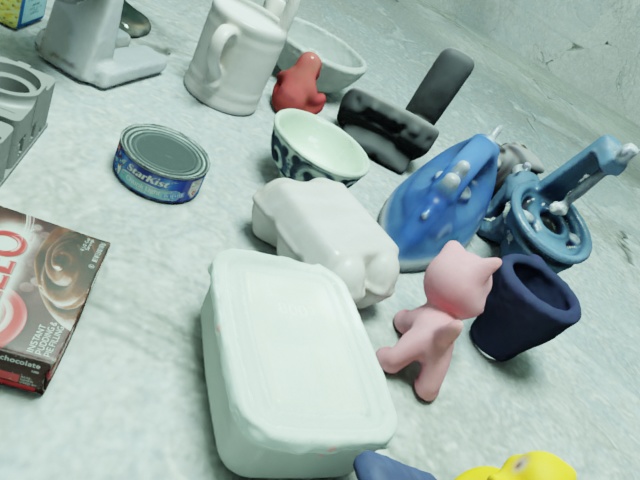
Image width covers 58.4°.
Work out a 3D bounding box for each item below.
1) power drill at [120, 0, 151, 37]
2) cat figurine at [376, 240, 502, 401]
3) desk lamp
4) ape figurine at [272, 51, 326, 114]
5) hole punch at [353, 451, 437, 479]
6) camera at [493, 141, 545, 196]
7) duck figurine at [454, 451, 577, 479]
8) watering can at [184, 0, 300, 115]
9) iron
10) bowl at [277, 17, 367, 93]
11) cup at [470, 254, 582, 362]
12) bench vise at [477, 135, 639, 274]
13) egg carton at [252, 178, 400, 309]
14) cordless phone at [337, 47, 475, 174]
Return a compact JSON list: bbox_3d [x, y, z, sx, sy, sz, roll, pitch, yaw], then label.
[{"bbox_3d":[-0.235,-0.376,0.727,0.230,0.208,0.075,28,32,-6],"label":"power drill"},{"bbox_3d":[0.114,0.059,0.509,0.067,0.117,0.128,32,32,2],"label":"cat figurine"},{"bbox_3d":[-0.227,-0.276,0.589,0.118,0.213,0.203,33,32,3],"label":"desk lamp"},{"bbox_3d":[-0.025,-0.218,0.798,0.077,0.092,0.076,40,33,14],"label":"ape figurine"},{"bbox_3d":[0.054,0.178,0.318,0.101,0.091,0.108,9,38,-32],"label":"hole punch"},{"bbox_3d":[0.287,-0.084,0.872,0.144,0.100,0.136,12,36,-28],"label":"camera"},{"bbox_3d":[0.141,0.180,0.395,0.105,0.086,0.077,10,37,-30],"label":"duck figurine"},{"bbox_3d":[-0.090,-0.267,0.713,0.101,0.194,0.172,19,34,-19],"label":"watering can"},{"bbox_3d":[0.157,-0.061,0.689,0.118,0.141,0.259,37,32,9],"label":"iron"},{"bbox_3d":[-0.013,-0.286,0.918,0.168,0.074,0.167,22,33,-15],"label":"bowl"},{"bbox_3d":[0.200,0.069,0.590,0.091,0.095,0.118,31,32,0],"label":"cup"},{"bbox_3d":[0.283,-0.060,0.720,0.122,0.219,0.207,12,36,-28],"label":"bench vise"},{"bbox_3d":[0.005,0.002,0.541,0.107,0.069,0.150,-6,48,-45],"label":"egg carton"},{"bbox_3d":[0.118,-0.204,0.813,0.148,0.185,0.094,23,32,-13],"label":"cordless phone"}]
